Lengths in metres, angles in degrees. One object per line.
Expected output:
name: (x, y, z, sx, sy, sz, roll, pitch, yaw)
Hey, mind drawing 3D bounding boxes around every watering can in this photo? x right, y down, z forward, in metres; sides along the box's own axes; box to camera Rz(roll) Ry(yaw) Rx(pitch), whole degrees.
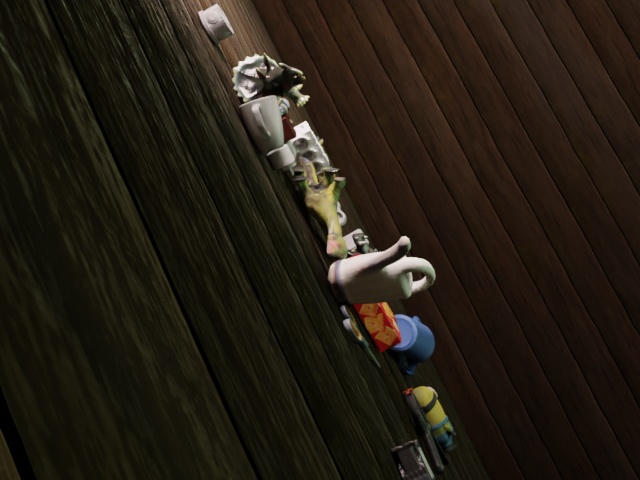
watering can: (0.121, 0.067, 1.077, 0.342, 0.224, 0.106, 48, 35, -63)

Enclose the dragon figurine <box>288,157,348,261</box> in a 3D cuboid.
dragon figurine: (0.004, -0.065, 1.289, 0.416, 0.122, 0.239, -111, -170, -70)
